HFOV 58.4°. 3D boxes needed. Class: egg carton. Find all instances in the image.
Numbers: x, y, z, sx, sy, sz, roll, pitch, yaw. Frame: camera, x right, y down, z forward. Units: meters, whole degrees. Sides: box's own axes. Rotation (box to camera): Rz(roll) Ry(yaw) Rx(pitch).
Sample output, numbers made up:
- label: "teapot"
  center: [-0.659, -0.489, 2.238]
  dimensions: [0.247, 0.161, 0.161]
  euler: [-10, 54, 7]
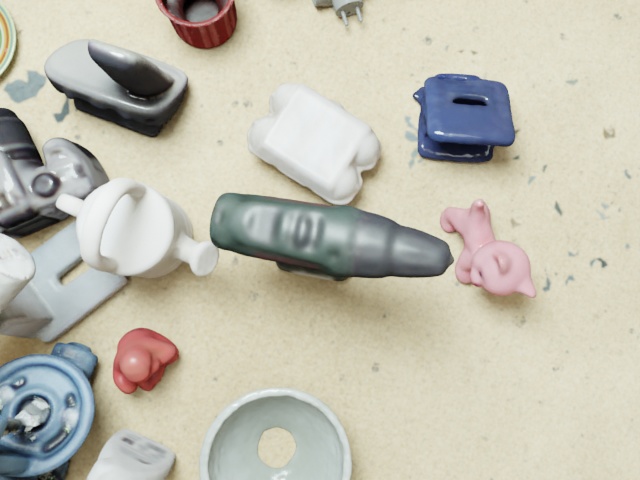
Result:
- label: "egg carton"
  center: [-0.005, -0.116, 0.682]
  dimensions: [0.150, 0.069, 0.107]
  euler: [31, 85, -1]

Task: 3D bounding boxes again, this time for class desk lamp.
- label: "desk lamp"
  center: [-0.333, 0.062, 0.579]
  dimensions: [0.203, 0.213, 0.118]
  euler: [-39, 89, -5]

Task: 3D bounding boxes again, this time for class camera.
- label: "camera"
  center: [-0.336, -0.086, 0.646]
  dimensions: [0.143, 0.100, 0.137]
  euler: [-26, 88, -4]

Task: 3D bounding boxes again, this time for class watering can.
- label: "watering can"
  center: [-0.192, -0.011, 0.602]
  dimensions: [0.173, 0.194, 0.101]
  euler: [0, 86, -3]

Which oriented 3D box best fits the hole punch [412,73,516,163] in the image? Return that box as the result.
- label: "hole punch"
  center: [0.170, -0.151, 0.683]
  dimensions: [0.108, 0.091, 0.101]
  euler: [3, 86, -3]

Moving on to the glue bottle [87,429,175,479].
- label: "glue bottle"
  center: [-0.204, 0.245, 0.594]
  dimensions: [0.078, 0.173, 0.037]
  euler: [28, 85, 0]

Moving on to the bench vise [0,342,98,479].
- label: "bench vise"
  center: [-0.295, 0.214, 0.568]
  dimensions: [0.121, 0.219, 0.207]
  euler: [2, 86, -3]

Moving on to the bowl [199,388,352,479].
- label: "bowl"
  center: [-0.049, 0.246, 0.652]
  dimensions: [0.167, 0.074, 0.167]
  euler: [0, 86, -3]

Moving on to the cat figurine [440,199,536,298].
- label: "cat figurine"
  center: [0.196, 0.012, 0.660]
  dimensions: [0.067, 0.117, 0.128]
  euler: [-18, 87, -4]

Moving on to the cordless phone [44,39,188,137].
- label: "cordless phone"
  center: [-0.230, -0.189, 0.617]
  dimensions: [0.147, 0.185, 0.094]
  euler: [16, 85, -2]

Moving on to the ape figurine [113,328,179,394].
- label: "ape figurine"
  center: [-0.200, 0.137, 0.642]
  dimensions: [0.078, 0.092, 0.076]
  euler: [-18, 87, -4]

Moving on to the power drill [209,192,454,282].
- label: "power drill"
  center: [0.006, 0.002, 0.605]
  dimensions: [0.229, 0.208, 0.076]
  euler: [10, 85, -2]
